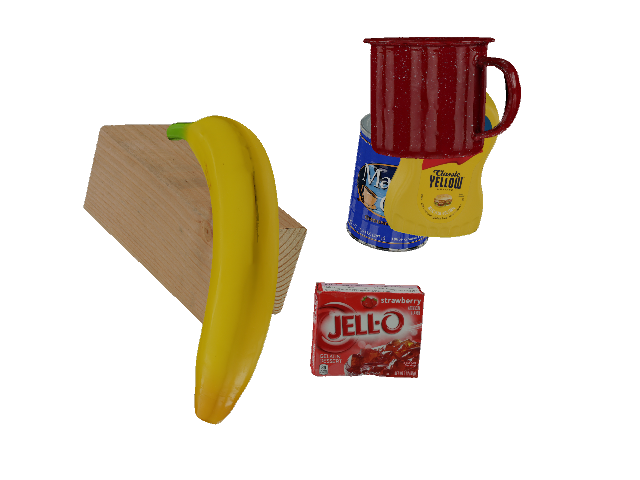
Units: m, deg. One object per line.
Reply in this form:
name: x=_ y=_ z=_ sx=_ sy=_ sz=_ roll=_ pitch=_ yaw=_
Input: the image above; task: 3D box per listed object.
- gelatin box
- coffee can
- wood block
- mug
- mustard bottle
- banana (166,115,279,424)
gelatin box: x=0.038 y=0.074 z=0.877 sx=0.089 sy=0.073 sz=0.030 roll=2 pitch=13 yaw=-5
coffee can: x=0.090 y=-0.072 z=1.278 sx=0.102 sy=0.140 sz=0.103 roll=6 pitch=28 yaw=-3
wood block: x=-0.118 y=-0.021 z=0.964 sx=0.090 sy=0.091 sz=0.206 roll=-7 pitch=34 yaw=-43
mug: x=0.087 y=-0.102 z=0.755 sx=0.117 sy=0.081 sz=0.093 roll=7 pitch=14 yaw=32
mustard bottle: x=0.122 y=-0.098 z=1.036 sx=0.096 sy=0.192 sz=0.058 roll=3 pitch=28 yaw=-9
banana: x=-0.050 y=0.001 z=0.596 sx=0.037 sy=0.198 sz=0.070 roll=15 pitch=-38 yaw=-33
